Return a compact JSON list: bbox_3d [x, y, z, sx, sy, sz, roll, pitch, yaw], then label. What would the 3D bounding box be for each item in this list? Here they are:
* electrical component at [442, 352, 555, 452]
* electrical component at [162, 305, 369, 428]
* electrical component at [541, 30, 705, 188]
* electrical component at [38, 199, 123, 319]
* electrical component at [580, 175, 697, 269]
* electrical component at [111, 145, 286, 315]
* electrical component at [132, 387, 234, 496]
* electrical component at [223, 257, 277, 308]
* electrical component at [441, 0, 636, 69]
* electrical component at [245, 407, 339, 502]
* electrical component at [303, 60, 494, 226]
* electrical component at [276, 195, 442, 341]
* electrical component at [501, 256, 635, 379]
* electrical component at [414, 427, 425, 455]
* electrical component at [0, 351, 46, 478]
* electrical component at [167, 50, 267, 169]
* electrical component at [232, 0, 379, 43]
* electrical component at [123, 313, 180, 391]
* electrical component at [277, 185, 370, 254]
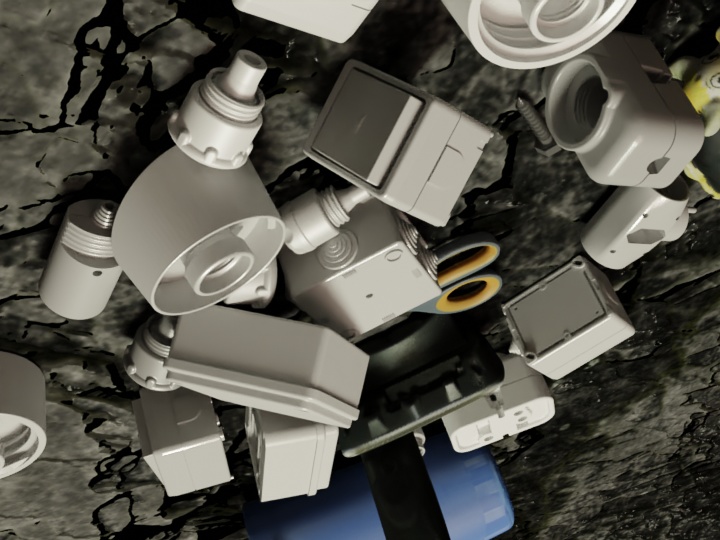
[{"bbox_3d":[0.117,0.113,0.954,0.095,0.059,0.053,-21,147,0],"label":"electrical component"},{"bbox_3d":[-0.061,0.065,0.732,0.109,0.056,0.109,10,168,18],"label":"electrical component"},{"bbox_3d":[0.151,-0.097,0.638,0.059,0.095,0.053,1,141,-29],"label":"electrical component"},{"bbox_3d":[-0.161,-0.012,0.642,0.043,0.043,0.081,3,140,-32],"label":"electrical component"},{"bbox_3d":[0.217,-0.041,0.802,0.079,0.043,0.077,2,141,-31],"label":"electrical component"},{"bbox_3d":[-0.094,-0.022,0.629,0.099,0.064,0.099,-31,160,-13],"label":"electrical component"},{"bbox_3d":[-0.139,0.133,0.844,0.061,0.061,0.096,-14,146,-10],"label":"electrical component"},{"bbox_3d":[-0.087,0.001,0.700,0.062,0.048,0.048,0,142,-17],"label":"electrical component"},{"bbox_3d":[0.097,-0.153,0.560,0.108,0.060,0.108,-14,146,-10],"label":"electrical component"},{"bbox_3d":[-0.057,0.128,0.866,0.057,0.078,0.113,-8,145,-13],"label":"electrical component"},{"bbox_3d":[0.013,-0.075,0.604,0.061,0.096,0.061,21,100,-45],"label":"electrical component"},{"bbox_3d":[0.000,0.000,0.740,0.100,0.048,0.099,-27,146,10],"label":"electrical component"},{"bbox_3d":[0.166,0.045,0.880,0.096,0.061,0.061,-35,144,20],"label":"electrical component"},{"bbox_3d":[0.039,0.159,0.975,0.048,0.062,0.048,-14,146,-10],"label":"electrical component"},{"bbox_3d":[-0.269,0.110,0.741,0.108,0.060,0.108,-14,146,-9],"label":"electrical component"},{"bbox_3d":[-0.072,-0.089,0.579,0.048,0.048,0.062,9,130,-37],"label":"electrical component"},{"bbox_3d":[-0.027,-0.144,0.474,0.062,0.096,0.061,9,137,-38],"label":"electrical component"},{"bbox_3d":[-0.134,0.049,0.744,0.048,0.048,0.062,2,133,-31],"label":"electrical component"},{"bbox_3d":[-0.022,-0.037,0.687,0.061,0.035,0.035,-29,146,9],"label":"electrical component"}]
